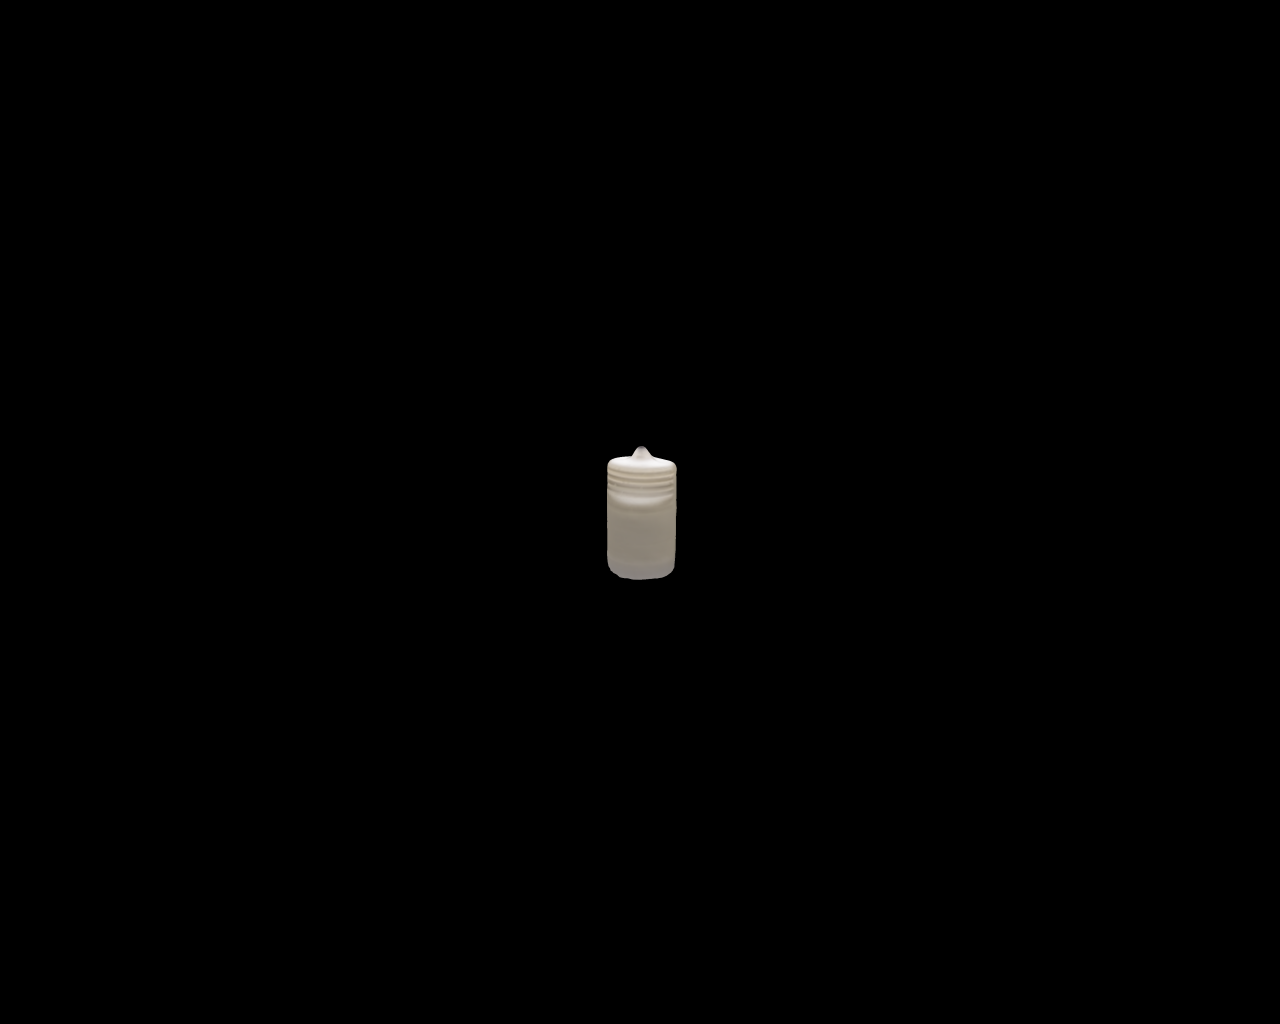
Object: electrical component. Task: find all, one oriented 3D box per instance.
[{"bbox_3d":[0.001,-0.003,0.650,0.043,0.080,0.043,0,20,0],"label":"electrical component"}]
